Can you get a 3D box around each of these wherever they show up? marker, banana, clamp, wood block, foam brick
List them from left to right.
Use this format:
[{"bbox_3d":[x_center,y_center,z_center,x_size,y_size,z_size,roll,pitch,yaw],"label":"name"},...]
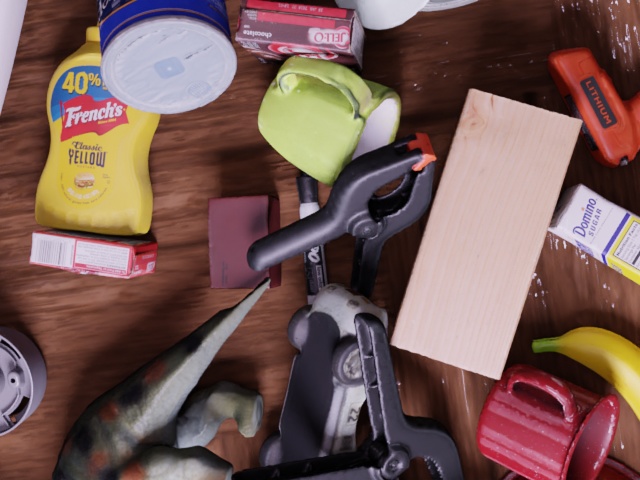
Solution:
[{"bbox_3d":[-0.063,0.002,0.893,0.053,0.051,0.078,0,91,9],"label":"foam brick"},{"bbox_3d":[-0.006,0.001,0.902,0.020,0.020,0.121,-6,90,7],"label":"marker"},{"bbox_3d":[0.022,-0.018,0.832,0.120,0.039,0.172,8,130,-31],"label":"clamp"},{"bbox_3d":[0.051,0.158,0.831,0.209,0.036,0.164,31,93,-33],"label":"clamp"},{"bbox_3d":[0.129,-0.005,0.849,0.091,0.090,0.206,17,93,6],"label":"wood block"},{"bbox_3d":[0.260,0.140,0.865,0.070,0.037,0.198,-41,84,24],"label":"banana"}]

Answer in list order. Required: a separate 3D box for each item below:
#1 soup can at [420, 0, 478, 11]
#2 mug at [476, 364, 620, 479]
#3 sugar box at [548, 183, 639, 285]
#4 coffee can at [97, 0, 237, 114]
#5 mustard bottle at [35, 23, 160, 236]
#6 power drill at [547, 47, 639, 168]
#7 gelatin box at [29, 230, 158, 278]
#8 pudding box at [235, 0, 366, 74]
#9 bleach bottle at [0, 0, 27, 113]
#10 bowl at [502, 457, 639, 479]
[{"bbox_3d":[0.098,-0.243,0.860,0.068,0.068,0.102,-10,90,7],"label":"soup can"},{"bbox_3d":[0.174,0.140,0.829,0.082,0.117,0.093,22,60,33],"label":"mug"},{"bbox_3d":[0.264,0.018,0.831,0.176,0.093,0.048,28,94,7],"label":"sugar box"},{"bbox_3d":[-0.125,-0.186,0.843,0.103,0.102,0.140,-16,57,7],"label":"coffee can"},{"bbox_3d":[-0.184,-0.102,0.903,0.096,0.058,0.191,6,91,12],"label":"mustard bottle"},{"bbox_3d":[0.281,-0.155,0.844,0.188,0.057,0.184,-26,88,7],"label":"power drill"},{"bbox_3d":[-0.189,0.012,0.898,0.089,0.073,0.030,8,93,6],"label":"gelatin box"},{"bbox_3d":[-0.012,-0.162,0.852,0.090,0.113,0.039,9,93,7],"label":"pudding box"},{"bbox_3d":[-0.323,-0.131,0.919,0.102,0.068,0.251,16,95,8],"label":"bleach bottle"},{"bbox_3d":[0.208,0.255,0.862,0.162,0.055,0.162,0,91,7],"label":"bowl"}]
